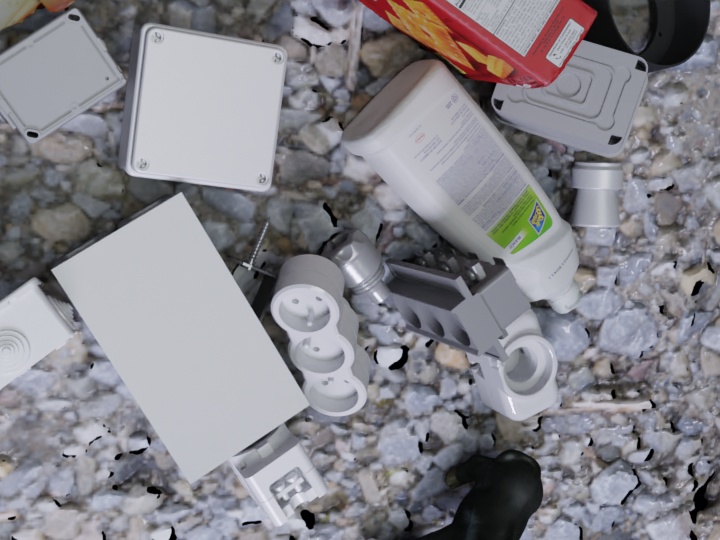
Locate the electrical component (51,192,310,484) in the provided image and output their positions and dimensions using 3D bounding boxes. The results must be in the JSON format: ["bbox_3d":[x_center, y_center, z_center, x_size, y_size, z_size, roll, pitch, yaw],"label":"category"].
[{"bbox_3d":[-0.135,0.048,0.805,0.105,0.060,0.186,-33,104,-12],"label":"electrical component"}]

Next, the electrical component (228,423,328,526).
[{"bbox_3d":[-0.071,0.150,0.839,0.050,0.089,0.055,-34,109,-14],"label":"electrical component"}]

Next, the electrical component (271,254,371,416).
[{"bbox_3d":[-0.027,0.043,0.854,0.052,0.073,0.138,-8,127,13],"label":"electrical component"}]

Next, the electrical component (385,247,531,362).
[{"bbox_3d":[0.077,0.022,0.862,0.063,0.121,0.078,-38,110,-15],"label":"electrical component"}]

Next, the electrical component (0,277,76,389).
[{"bbox_3d":[-0.246,0.051,0.750,0.100,0.100,0.048,-38,97,-12],"label":"electrical component"}]

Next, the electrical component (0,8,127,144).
[{"bbox_3d":[-0.221,-0.133,0.754,0.096,0.061,0.061,-35,109,-5],"label":"electrical component"}]

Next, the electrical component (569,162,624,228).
[{"bbox_3d":[0.207,-0.066,0.941,0.045,0.045,0.055,-2,99,-22],"label":"electrical component"}]

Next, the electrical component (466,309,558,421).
[{"bbox_3d":[0.130,0.077,0.925,0.054,0.059,0.095,-24,106,-17],"label":"electrical component"}]

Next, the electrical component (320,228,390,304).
[{"bbox_3d":[0.000,0.000,0.870,0.043,0.043,0.062,-43,112,-10],"label":"electrical component"}]

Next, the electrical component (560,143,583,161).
[{"bbox_3d":[0.192,-0.132,0.927,0.040,0.040,0.078,20,91,-23],"label":"electrical component"}]

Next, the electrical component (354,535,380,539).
[{"bbox_3d":[0.024,0.254,0.921,0.078,0.040,0.040,44,81,-22],"label":"electrical component"}]

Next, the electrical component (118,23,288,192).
[{"bbox_3d":[-0.117,-0.119,0.796,0.109,0.056,0.108,5,96,-23],"label":"electrical component"}]

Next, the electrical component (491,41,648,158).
[{"bbox_3d":[0.171,-0.145,0.881,0.113,0.057,0.078,20,91,12],"label":"electrical component"}]
